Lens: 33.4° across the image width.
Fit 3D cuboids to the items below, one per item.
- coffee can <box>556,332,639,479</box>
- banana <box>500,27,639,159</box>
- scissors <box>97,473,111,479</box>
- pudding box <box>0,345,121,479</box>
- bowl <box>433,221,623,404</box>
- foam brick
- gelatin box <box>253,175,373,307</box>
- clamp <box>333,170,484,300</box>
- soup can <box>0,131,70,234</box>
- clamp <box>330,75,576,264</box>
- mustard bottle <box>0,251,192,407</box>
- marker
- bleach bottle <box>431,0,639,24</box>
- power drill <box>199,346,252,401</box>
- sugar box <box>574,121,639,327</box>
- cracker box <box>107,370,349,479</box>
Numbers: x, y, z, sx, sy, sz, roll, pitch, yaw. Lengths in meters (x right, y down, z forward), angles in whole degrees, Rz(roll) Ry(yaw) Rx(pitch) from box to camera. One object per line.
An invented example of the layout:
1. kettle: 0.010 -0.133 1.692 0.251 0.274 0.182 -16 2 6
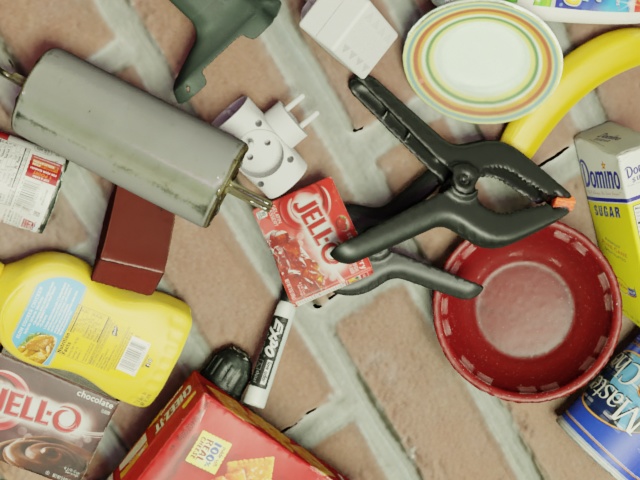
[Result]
1. coffee can: 0.304 0.152 0.986 0.102 0.103 0.140 40 95 -19
2. banana: 0.224 -0.128 0.922 0.198 0.037 0.069 -33 110 0
3. scissors: -0.231 0.221 0.952 0.201 0.016 0.096 36 95 -19
4. pudding box: -0.241 0.150 0.916 0.113 0.039 0.090 25 101 -16
5. bowl: 0.181 0.061 0.942 0.162 0.055 0.162 -1 85 10
6. foam brick: -0.149 -0.003 0.861 0.053 0.051 0.078 16 61 -15
7. gelatin box: -0.006 0.001 0.887 0.073 0.030 0.089 -23 77 1
8. clamp: 0.052 -0.006 0.918 0.171 0.039 0.120 -2 77 -1
9. soup can: -0.256 -0.052 0.838 0.102 0.068 0.068 20 102 -16
10. clamp: 0.110 -0.054 0.889 0.209 0.036 0.164 4 74 -13
11. mustard bottle: -0.210 0.063 0.886 0.191 0.058 0.096 25 106 -17
12. marker: -0.038 0.085 0.923 0.020 0.020 0.121 23 76 -16
13. bleach bottle: 0.219 -0.230 0.877 0.250 0.068 0.103 1 114 -13
14. power drill: -0.065 0.209 0.957 0.187 0.057 0.184 33 91 -17
15. sugar box: 0.276 -0.010 0.938 0.048 0.093 0.176 -22 108 -4
16. cracker box: -0.069 0.238 0.892 0.213 0.072 0.164 39 90 -17
